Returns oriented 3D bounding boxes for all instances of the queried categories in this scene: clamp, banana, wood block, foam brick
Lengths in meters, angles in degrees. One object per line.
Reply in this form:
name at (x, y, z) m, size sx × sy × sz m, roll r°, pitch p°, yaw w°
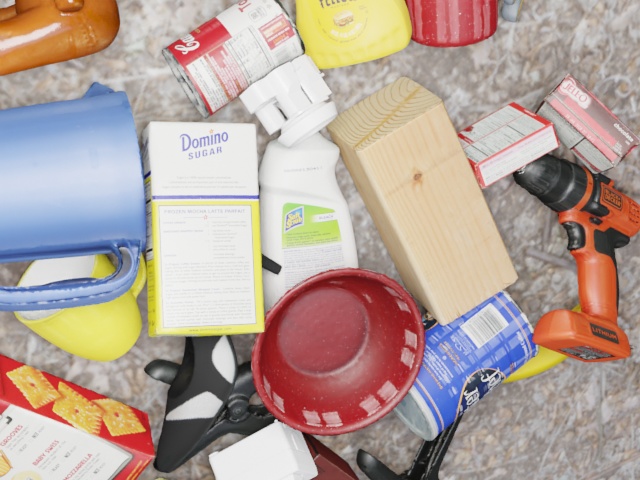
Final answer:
clamp at (0.091, 0.266, 1.135) m, size 0.164 × 0.036 × 0.210 m, roll -19°, pitch 125°, yaw -41°
banana at (0.226, 0.113, 1.147) m, size 0.197 × 0.037 × 0.069 m, roll -28°, pitch 102°, yaw -9°
wood block at (0.098, -0.035, 1.001) m, size 0.090 × 0.090 × 0.206 m, roll -31°, pitch 120°, yaw -6°
foam brick at (-0.003, 0.243, 1.101) m, size 0.053 × 0.051 × 0.078 m, roll -46°, pitch 121°, yaw 1°
clamp at (-0.091, 0.151, 1.036) m, size 0.171 × 0.039 × 0.120 m, roll -18°, pitch 122°, yaw -16°

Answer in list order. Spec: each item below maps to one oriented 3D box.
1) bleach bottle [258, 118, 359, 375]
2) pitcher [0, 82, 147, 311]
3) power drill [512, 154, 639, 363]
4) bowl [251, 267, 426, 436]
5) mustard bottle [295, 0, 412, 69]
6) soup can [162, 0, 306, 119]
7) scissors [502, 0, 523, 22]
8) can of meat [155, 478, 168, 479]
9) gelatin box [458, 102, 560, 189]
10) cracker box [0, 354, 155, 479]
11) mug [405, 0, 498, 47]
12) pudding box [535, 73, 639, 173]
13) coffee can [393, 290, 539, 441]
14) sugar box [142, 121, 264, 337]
bleach bottle at (-0.007, 0.001, 0.992) m, size 0.102 × 0.068 × 0.251 m, roll -8°, pitch 112°, yaw -18°
pitcher at (-0.258, -0.030, 0.836) m, size 0.242 × 0.149 × 0.145 m, roll -9°, pitch 117°, yaw -15°
power drill at (0.251, 0.016, 1.048) m, size 0.184 × 0.057 × 0.187 m, roll 21°, pitch 67°, yaw -34°
bowl at (0.011, 0.093, 0.963) m, size 0.162 × 0.055 × 0.162 m, roll -5°, pitch 109°, yaw -15°
mustard bottle at (0.009, -0.243, 0.888) m, size 0.096 × 0.058 × 0.191 m, roll -9°, pitch 118°, yaw 18°
soup can at (-0.072, -0.157, 0.894) m, size 0.102 × 0.069 × 0.068 m, roll -33°, pitch 120°, yaw -6°
scissors at (0.191, -0.291, 0.940) m, size 0.016 × 0.096 × 0.202 m, roll 17°, pitch 111°, yaw 12°
can of meat at (-0.120, 0.281, 1.043) m, size 0.083 × 0.102 × 0.057 m, roll 41°, pitch 64°, yaw -33°
gelatin box at (0.170, -0.090, 1.015) m, size 0.089 × 0.073 × 0.030 m, roll -30°, pitch 120°, yaw -8°
cracker box at (-0.281, 0.192, 0.948) m, size 0.213 × 0.072 × 0.164 m, roll 29°, pitch 110°, yaw -29°
mug at (0.120, -0.225, 0.938) m, size 0.117 × 0.093 × 0.081 m, roll -41°, pitch 134°, yaw -43°
pudding box at (0.248, -0.107, 0.999) m, size 0.039 × 0.113 × 0.090 m, roll -45°, pitch 86°, yaw 3°
coffee can at (0.131, 0.116, 1.058) m, size 0.140 × 0.103 × 0.102 m, roll -36°, pitch 120°, yaw -15°
sugar box at (-0.098, -0.009, 0.891) m, size 0.093 × 0.048 × 0.176 m, roll 0°, pitch 82°, yaw -19°
